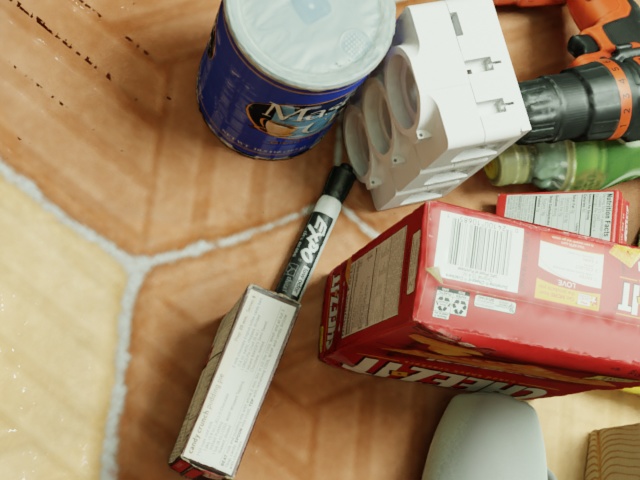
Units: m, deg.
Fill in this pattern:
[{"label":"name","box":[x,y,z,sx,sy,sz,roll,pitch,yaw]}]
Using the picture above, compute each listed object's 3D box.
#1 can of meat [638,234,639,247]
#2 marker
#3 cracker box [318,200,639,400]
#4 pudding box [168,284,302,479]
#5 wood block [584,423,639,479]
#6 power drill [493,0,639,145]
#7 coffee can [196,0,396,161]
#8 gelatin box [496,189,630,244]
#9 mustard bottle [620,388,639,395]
[{"label":"can of meat","box":[0.291,-0.006,0.751,0.084,0.102,0.057,35,42,-6]},{"label":"marker","box":[-0.005,0.001,0.722,0.020,0.020,0.121,27,72,-6]},{"label":"cracker box","box":[0.102,0.047,0.633,0.164,0.214,0.072,12,76,-10]},{"label":"pudding box","box":[-0.053,0.091,0.651,0.039,0.090,0.113,22,72,-7]},{"label":"wood block","box":[0.287,0.192,0.708,0.206,0.090,0.091,15,74,-9]},{"label":"power drill","box":[0.172,-0.140,0.735,0.184,0.057,0.188,-10,51,-19]},{"label":"coffee can","box":[-0.021,-0.120,0.683,0.102,0.140,0.103,3,76,-13]},{"label":"gelatin box","box":[0.163,0.005,0.730,0.089,0.030,0.073,-1,72,31]},{"label":"mustard bottle","box":[0.278,0.091,0.744,0.191,0.058,0.096,30,90,-6]}]
